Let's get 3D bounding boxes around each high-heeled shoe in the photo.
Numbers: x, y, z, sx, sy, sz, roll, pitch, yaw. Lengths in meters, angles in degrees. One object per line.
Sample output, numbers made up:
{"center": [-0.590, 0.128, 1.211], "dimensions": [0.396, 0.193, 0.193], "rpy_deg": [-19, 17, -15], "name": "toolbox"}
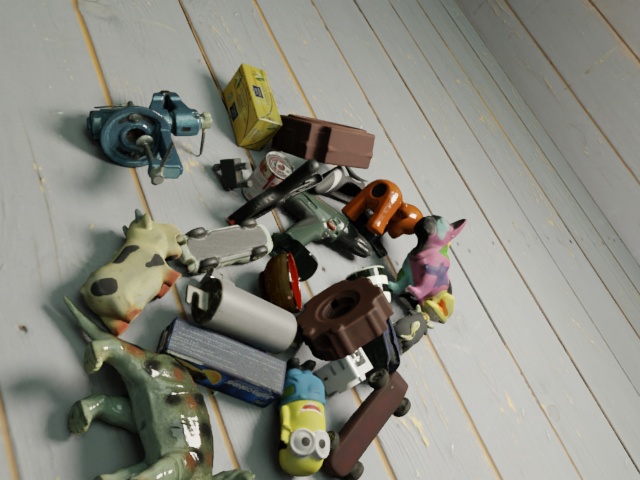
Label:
{"center": [0.061, -0.100, 1.242], "dimensions": [0.145, 0.086, 0.249], "rpy_deg": [58, 32, -7], "name": "high-heeled shoe"}

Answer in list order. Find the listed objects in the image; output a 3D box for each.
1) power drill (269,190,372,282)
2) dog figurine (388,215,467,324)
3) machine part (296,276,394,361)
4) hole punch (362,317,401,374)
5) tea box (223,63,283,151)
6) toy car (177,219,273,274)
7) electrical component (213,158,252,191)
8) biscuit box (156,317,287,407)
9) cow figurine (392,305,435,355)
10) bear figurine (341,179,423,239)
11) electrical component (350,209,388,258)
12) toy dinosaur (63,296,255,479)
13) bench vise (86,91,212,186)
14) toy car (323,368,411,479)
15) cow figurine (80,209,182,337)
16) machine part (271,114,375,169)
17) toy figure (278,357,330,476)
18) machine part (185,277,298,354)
{"center": [-0.002, -0.003, 1.114], "dimensions": [0.232, 0.086, 0.207], "rpy_deg": [43, 43, -3], "name": "power drill"}
{"center": [0.259, 0.052, 1.194], "dimensions": [0.191, 0.109, 0.219], "rpy_deg": [40, 76, -24], "name": "dog figurine"}
{"center": [0.040, 0.134, 0.959], "dimensions": [0.056, 0.179, 0.179], "rpy_deg": [63, 34, -21], "name": "machine part"}
{"center": [0.103, 0.203, 1.016], "dimensions": [0.092, 0.116, 0.142], "rpy_deg": [24, 44, -38], "name": "hole punch"}
{"center": [-0.153, -0.297, 1.206], "dimensions": [0.068, 0.098, 0.170], "rpy_deg": [6, 53, -40], "name": "tea box"}
{"center": [-0.170, 0.011, 0.969], "dimensions": [0.201, 0.056, 0.073], "rpy_deg": [-13, 74, -45], "name": "toy car"}
{"center": [-0.175, -0.130, 1.073], "dimensions": [0.021, 0.094, 0.063], "rpy_deg": [-23, 113, -53], "name": "electrical component"}
{"center": [-0.150, 0.192, 0.831], "dimensions": [0.202, 0.059, 0.063], "rpy_deg": [28, 42, -22], "name": "biscuit box"}
{"center": [0.187, 0.183, 1.117], "dimensions": [0.068, 0.098, 0.167], "rpy_deg": [48, 39, 11], "name": "cow figurine"}
{"center": [0.158, -0.049, 1.217], "dimensions": [0.120, 0.132, 0.195], "rpy_deg": [33, -8, 39], "name": "bear figurine"}
{"center": [0.127, -0.018, 1.269], "dimensions": [0.075, 0.048, 0.119], "rpy_deg": [-19, 71, -48], "name": "electrical component"}
{"center": [-0.207, 0.238, 0.705], "dimensions": [0.192, 0.131, 0.405], "rpy_deg": [14, 44, -51], "name": "toy dinosaur"}
{"center": [-0.286, -0.175, 0.950], "dimensions": [0.223, 0.128, 0.241], "rpy_deg": [2, 39, -32], "name": "bench vise"}
{"center": [0.076, 0.306, 0.901], "dimensions": [0.202, 0.053, 0.089], "rpy_deg": [-47, 107, -26], "name": "toy car"}
{"center": [-0.282, 0.038, 0.825], "dimensions": [0.127, 0.085, 0.195], "rpy_deg": [45, 42, -8], "name": "cow figurine"}
{"center": [0.009, -0.226, 1.221], "dimensions": [0.201, 0.087, 0.201], "rpy_deg": [2, 16, -40], "name": "machine part"}
{"center": [-0.028, 0.280, 0.855], "dimensions": [0.082, 0.089, 0.180], "rpy_deg": [-2, 43, -7], "name": "toy figure"}
{"center": [-0.120, 0.125, 0.872], "dimensions": [0.243, 0.079, 0.079], "rpy_deg": [32, 40, -39], "name": "machine part"}
